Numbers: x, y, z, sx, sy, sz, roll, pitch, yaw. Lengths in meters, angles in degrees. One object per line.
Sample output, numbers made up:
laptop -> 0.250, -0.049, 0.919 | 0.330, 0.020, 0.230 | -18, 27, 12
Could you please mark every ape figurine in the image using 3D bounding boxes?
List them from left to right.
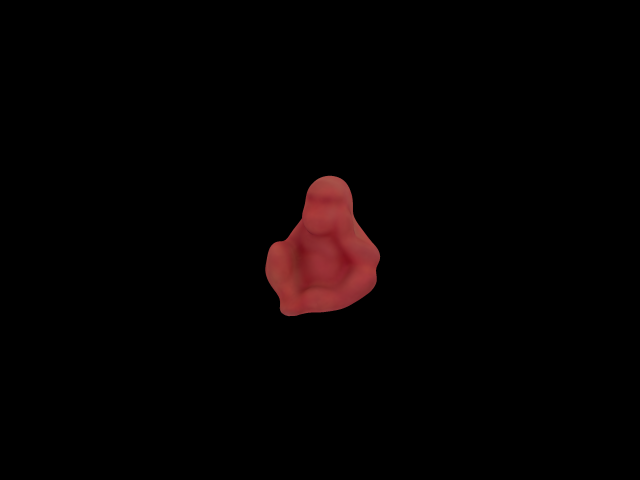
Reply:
ape figurine -> 0.004, 0.001, 0.400 | 0.077, 0.092, 0.076 | 2, 7, 20
